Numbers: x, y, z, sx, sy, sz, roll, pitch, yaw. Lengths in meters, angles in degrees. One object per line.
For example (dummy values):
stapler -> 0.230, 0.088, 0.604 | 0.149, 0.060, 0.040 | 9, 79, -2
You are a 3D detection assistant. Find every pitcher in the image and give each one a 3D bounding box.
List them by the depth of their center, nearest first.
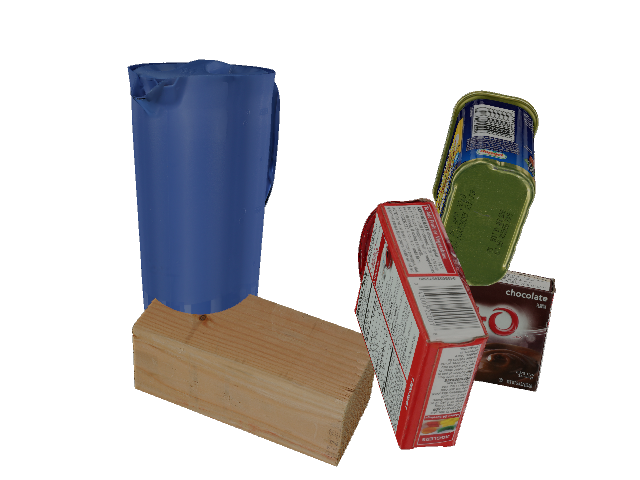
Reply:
pitcher -> -0.104, -0.047, 1.002 | 0.149, 0.243, 0.145 | -1, 15, -11

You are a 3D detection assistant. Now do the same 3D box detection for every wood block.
wood block -> -0.060, 0.114, 0.984 | 0.206, 0.090, 0.090 | 19, 43, 14

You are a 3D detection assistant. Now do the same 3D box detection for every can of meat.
can of meat -> 0.106, -0.032, 0.699 | 0.057, 0.102, 0.084 | 12, 38, 2

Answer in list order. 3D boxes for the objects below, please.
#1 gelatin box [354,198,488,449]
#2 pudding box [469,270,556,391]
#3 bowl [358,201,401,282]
gelatin box -> 0.043, 0.037, 0.481 | 0.030, 0.073, 0.089 | -3, 43, -13
pudding box -> 0.129, 0.067, 0.872 | 0.113, 0.090, 0.039 | 9, 23, 10
bowl -> 0.115, 0.030, 1.241 | 0.055, 0.162, 0.161 | -9, -6, 40
